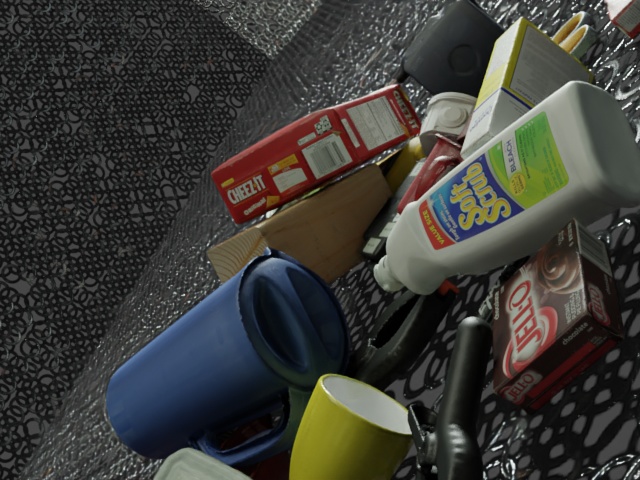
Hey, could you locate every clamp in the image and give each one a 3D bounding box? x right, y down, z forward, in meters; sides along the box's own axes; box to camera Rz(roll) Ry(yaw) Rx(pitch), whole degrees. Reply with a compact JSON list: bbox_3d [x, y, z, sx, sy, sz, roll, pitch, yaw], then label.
[{"bbox_3d":[0.048,0.118,0.960,0.210,0.036,0.164,-49,14,22],"label":"clamp"},{"bbox_3d":[0.083,0.149,0.725,0.120,0.039,0.171,106,178,-52],"label":"clamp"}]

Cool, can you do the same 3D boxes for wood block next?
[{"bbox_3d":[-0.008,0.001,1.140,0.091,0.090,0.205,-25,4,44],"label":"wood block"}]

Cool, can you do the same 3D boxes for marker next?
[{"bbox_3d":[0.139,0.050,0.845,0.121,0.020,0.020,-57,13,-10],"label":"marker"}]

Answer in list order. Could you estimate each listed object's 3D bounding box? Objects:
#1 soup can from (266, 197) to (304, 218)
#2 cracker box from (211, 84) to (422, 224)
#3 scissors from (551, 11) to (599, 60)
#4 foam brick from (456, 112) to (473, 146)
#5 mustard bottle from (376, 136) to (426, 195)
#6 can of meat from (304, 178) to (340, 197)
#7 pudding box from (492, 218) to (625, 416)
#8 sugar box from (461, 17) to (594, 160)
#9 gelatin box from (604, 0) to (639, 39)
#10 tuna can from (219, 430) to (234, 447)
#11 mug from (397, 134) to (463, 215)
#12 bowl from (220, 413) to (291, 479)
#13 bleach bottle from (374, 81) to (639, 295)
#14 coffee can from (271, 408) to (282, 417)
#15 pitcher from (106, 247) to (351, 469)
[{"bbox_3d":[-0.011,-0.026,1.401,0.068,0.102,0.068,-51,13,17],"label":"soup can"},{"bbox_3d":[0.002,-0.100,1.183,0.164,0.072,0.213,-26,3,27],"label":"cracker box"},{"bbox_3d":[0.222,-0.171,1.127,0.202,0.016,0.096,-39,18,49],"label":"scissors"},{"bbox_3d":[0.182,-0.118,1.053,0.078,0.051,0.053,-59,15,-21],"label":"foam brick"},{"bbox_3d":[0.095,-0.074,1.235,0.096,0.058,0.192,-46,8,-28],"label":"mustard bottle"},{"bbox_3d":[0.014,-0.023,1.341,0.102,0.084,0.058,-58,13,-17],"label":"can of meat"},{"bbox_3d":[0.159,0.051,0.727,0.090,0.039,0.113,-48,14,31],"label":"pudding box"},{"bbox_3d":[0.183,-0.110,0.931,0.048,0.093,0.176,-42,17,47],"label":"sugar box"},{"bbox_3d":[0.298,-0.234,0.981,0.073,0.030,0.089,-47,15,29],"label":"gelatin box"},{"bbox_3d":[-0.111,0.231,1.134,0.086,0.086,0.034,-53,11,7],"label":"tuna can"},{"bbox_3d":[0.119,-0.041,0.966,0.081,0.093,0.117,-58,-27,6],"label":"mug"},{"bbox_3d":[-0.074,0.247,1.029,0.162,0.055,0.162,-51,13,16],"label":"bowl"},{"bbox_3d":[0.133,-0.017,0.838,0.251,0.068,0.102,-38,51,42],"label":"bleach bottle"},{"bbox_3d":[-0.057,0.124,1.174,0.103,0.102,0.140,-54,13,2],"label":"coffee can"},{"bbox_3d":[-0.095,0.131,1.010,0.243,0.145,0.149,-34,8,37],"label":"pitcher"}]
